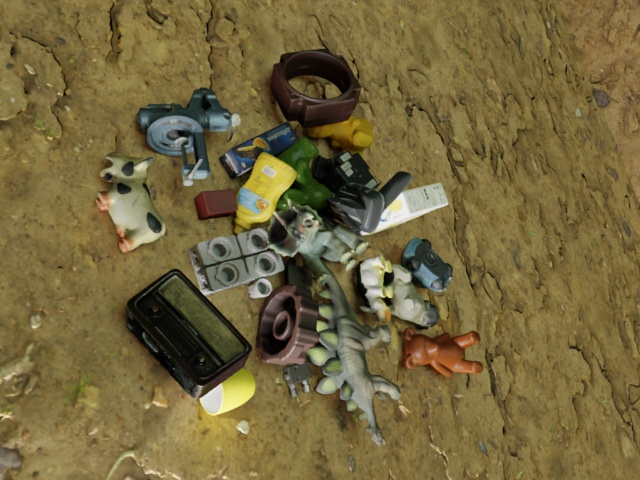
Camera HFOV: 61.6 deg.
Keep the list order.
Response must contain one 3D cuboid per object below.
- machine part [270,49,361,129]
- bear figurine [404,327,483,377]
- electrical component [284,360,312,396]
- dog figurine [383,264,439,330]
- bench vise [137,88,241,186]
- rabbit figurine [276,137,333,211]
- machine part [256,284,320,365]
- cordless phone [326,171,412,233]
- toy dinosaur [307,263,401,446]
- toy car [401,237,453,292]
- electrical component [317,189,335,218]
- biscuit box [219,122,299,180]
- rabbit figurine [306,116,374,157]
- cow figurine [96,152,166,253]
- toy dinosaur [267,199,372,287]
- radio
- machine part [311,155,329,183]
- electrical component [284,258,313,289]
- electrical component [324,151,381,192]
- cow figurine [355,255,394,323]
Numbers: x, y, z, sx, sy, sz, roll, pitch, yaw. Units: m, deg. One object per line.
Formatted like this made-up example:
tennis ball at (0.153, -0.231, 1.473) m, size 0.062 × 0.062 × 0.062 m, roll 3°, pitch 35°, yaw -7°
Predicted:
machine part at (-0.012, -0.392, 1.375) m, size 0.201 × 0.087 × 0.201 m, roll -14°, pitch 64°, yaw -19°
bear figurine at (0.320, 0.289, 1.418) m, size 0.195 × 0.132 × 0.120 m, roll 22°, pitch 60°, yaw -36°
electrical component at (-0.052, 0.298, 1.204) m, size 0.063 × 0.021 × 0.094 m, roll -6°, pitch 79°, yaw -37°
dog figurine at (0.236, 0.148, 1.437) m, size 0.190 × 0.121 × 0.172 m, roll 21°, pitch 58°, yaw -50°
bench vise at (-0.270, -0.214, 1.145) m, size 0.223 × 0.128 × 0.241 m, roll 3°, pitch 55°, yaw -28°
rabbit figurine at (-0.042, -0.138, 1.296) m, size 0.159 × 0.121 × 0.170 m, roll -42°, pitch 95°, yaw -29°
machine part at (-0.069, 0.180, 1.141) m, size 0.056 × 0.179 × 0.179 m, roll 20°, pitch 63°, yaw -34°
cordless phone at (0.120, -0.112, 1.283) m, size 0.184 × 0.147 × 0.088 m, roll -45°, pitch 128°, yaw -16°
toy dinosaur at (0.065, 0.241, 1.260) m, size 0.198 × 0.105 × 0.471 m, roll 0°, pitch 63°, yaw -32°
toy car at (0.280, 0.077, 1.474) m, size 0.161 × 0.103 × 0.109 m, roll 43°, pitch 51°, yaw -5°
electrical component at (0.045, -0.095, 1.396) m, size 0.119 × 0.048 × 0.075 m, roll 4°, pitch 73°, yaw -36°
biscuit box at (-0.141, -0.217, 1.292) m, size 0.203 × 0.059 × 0.062 m, roll -36°, pitch 97°, yaw -39°
rabbit figurine at (0.048, -0.302, 1.433) m, size 0.173 × 0.122 × 0.162 m, roll 9°, pitch 65°, yaw -15°
cow figurine at (-0.370, -0.086, 1.062) m, size 0.127 × 0.085 × 0.195 m, roll -26°, pitch 88°, yaw -33°
toy dinosaur at (0.003, -0.008, 1.271) m, size 0.192 × 0.131 × 0.404 m, roll 46°, pitch 14°, yaw 10°
radio at (-0.252, 0.176, 1.013) m, size 0.230 × 0.073 × 0.131 m, roll 42°, pitch 51°, yaw 15°
machine part at (0.038, -0.169, 1.424) m, size 0.139 × 0.039 × 0.084 m, roll 30°, pitch 54°, yaw -24°
electrical component at (-0.060, 0.088, 1.246) m, size 0.078 × 0.045 × 0.102 m, roll 5°, pitch 60°, yaw -28°
electrical component at (0.078, -0.163, 1.382) m, size 0.134 × 0.058 × 0.115 m, roll 53°, pitch 45°, yaw 0°
cow figurine at (0.131, 0.128, 1.352) m, size 0.068 × 0.098 × 0.167 m, roll 26°, pitch 59°, yaw -54°
